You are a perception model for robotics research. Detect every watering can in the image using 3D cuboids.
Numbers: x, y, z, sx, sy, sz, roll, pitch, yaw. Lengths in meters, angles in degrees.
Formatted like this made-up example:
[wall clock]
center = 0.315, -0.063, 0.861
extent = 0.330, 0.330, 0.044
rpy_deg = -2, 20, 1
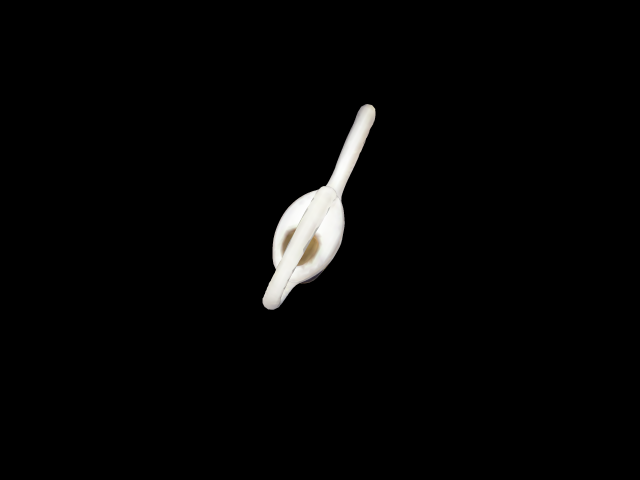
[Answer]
[watering can]
center = 0.003, -0.043, 0.850
extent = 0.104, 0.349, 0.223
rpy_deg = 28, -6, 3
